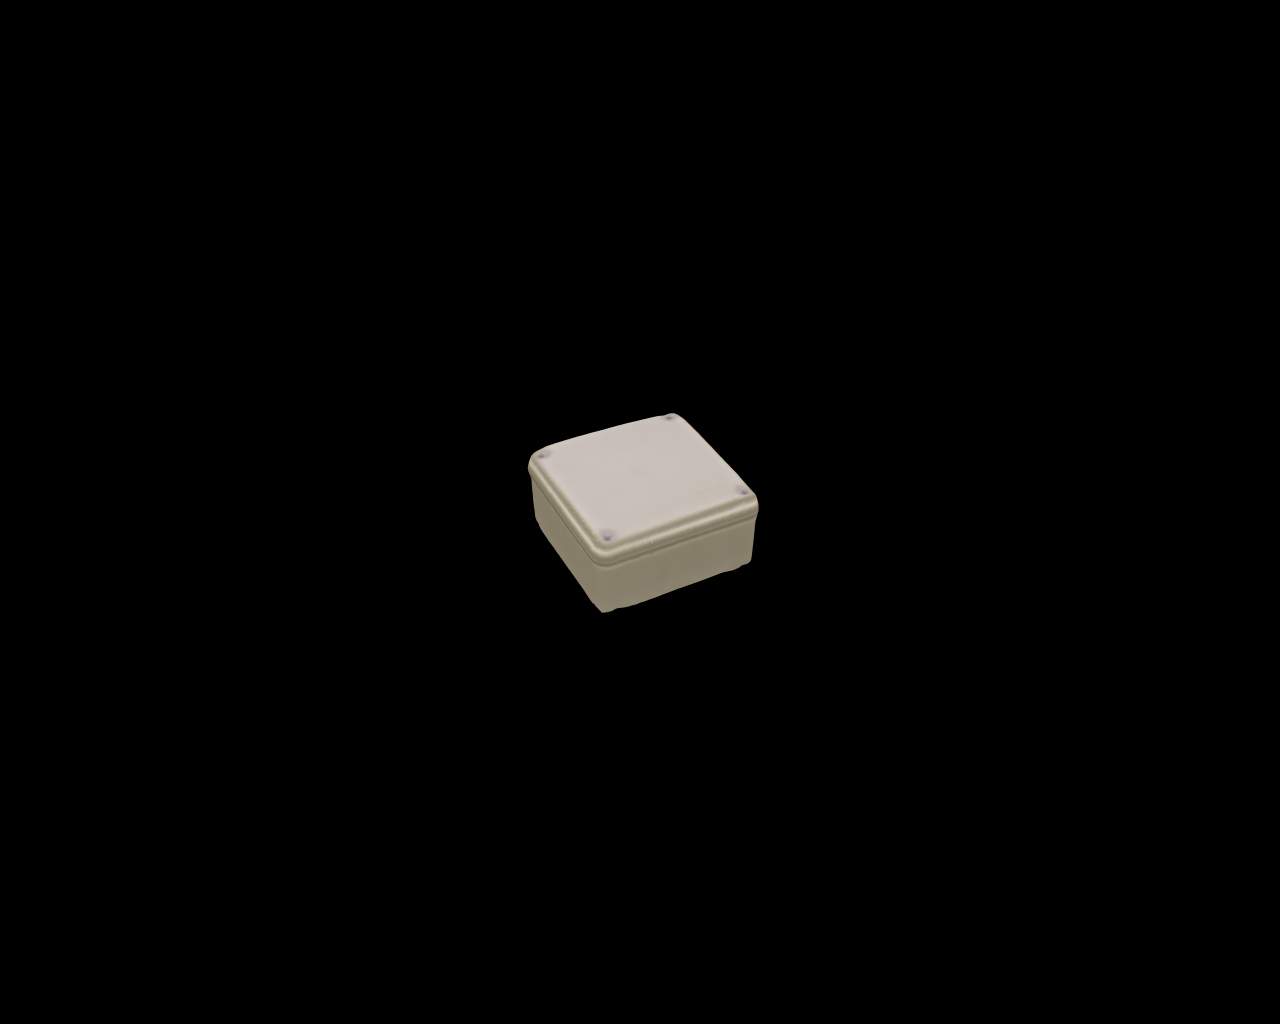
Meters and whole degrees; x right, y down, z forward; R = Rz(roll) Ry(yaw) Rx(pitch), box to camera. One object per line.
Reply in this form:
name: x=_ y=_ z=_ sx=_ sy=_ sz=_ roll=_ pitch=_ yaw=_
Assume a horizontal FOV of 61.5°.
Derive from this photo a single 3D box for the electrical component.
electrical component: x=0.001 y=-0.003 z=0.650 sx=0.109 sy=0.056 sz=0.109 roll=-17 pitch=41 yaw=-21
